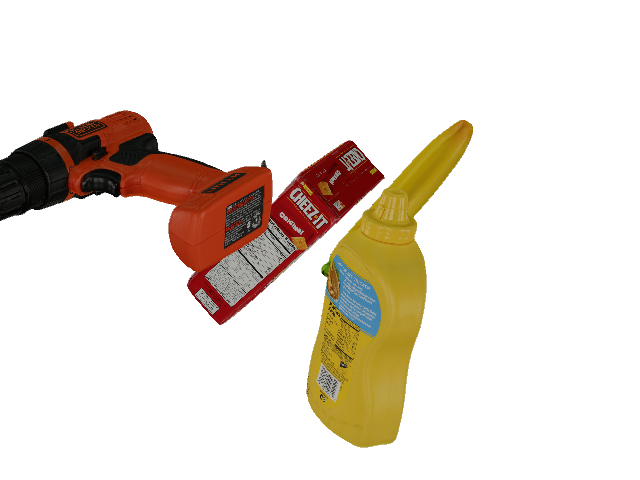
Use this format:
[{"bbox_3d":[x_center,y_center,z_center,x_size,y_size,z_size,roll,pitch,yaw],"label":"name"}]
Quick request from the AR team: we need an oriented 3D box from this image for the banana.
[{"bbox_3d":[0.072,-0.030,0.990,0.037,0.197,0.070,43,-10,-4],"label":"banana"}]

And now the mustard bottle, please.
[{"bbox_3d":[0.038,0.052,0.805,0.058,0.192,0.096,-2,25,-27],"label":"mustard bottle"}]

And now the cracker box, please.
[{"bbox_3d":[-0.042,-0.012,1.252,0.214,0.072,0.164,-42,1,29],"label":"cracker box"}]

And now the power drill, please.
[{"bbox_3d":[-0.145,-0.039,0.804,0.188,0.057,0.184,22,34,26],"label":"power drill"}]
